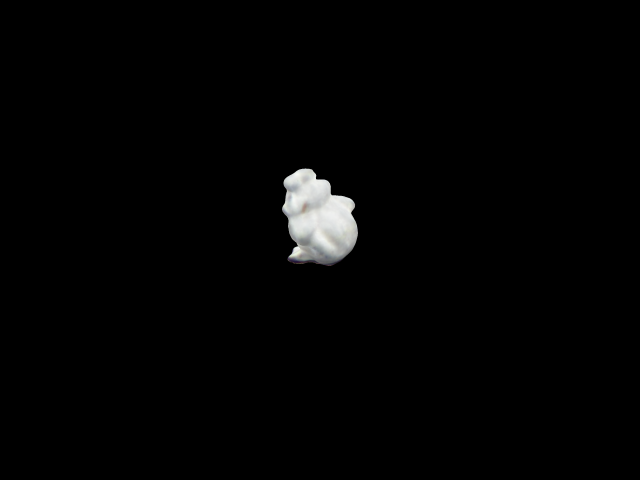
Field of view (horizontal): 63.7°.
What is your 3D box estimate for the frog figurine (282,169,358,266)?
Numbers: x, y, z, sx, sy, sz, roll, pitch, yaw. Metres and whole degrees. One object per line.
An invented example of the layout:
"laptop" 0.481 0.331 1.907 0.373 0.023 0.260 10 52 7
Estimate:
"frog figurine" 0.003 -0.043 0.850 0.139 0.156 0.124 -25 40 -34
